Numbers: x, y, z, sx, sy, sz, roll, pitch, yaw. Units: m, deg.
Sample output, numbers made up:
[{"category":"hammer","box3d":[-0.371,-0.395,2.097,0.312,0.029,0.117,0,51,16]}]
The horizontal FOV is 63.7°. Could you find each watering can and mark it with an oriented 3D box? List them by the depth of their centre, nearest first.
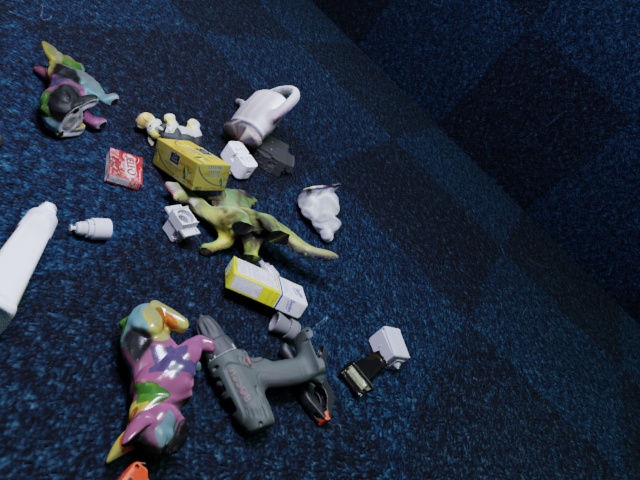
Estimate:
[{"category":"watering can","box3d":[-0.196,-0.358,1.489,0.228,0.348,0.102,-54,124,-23]}]

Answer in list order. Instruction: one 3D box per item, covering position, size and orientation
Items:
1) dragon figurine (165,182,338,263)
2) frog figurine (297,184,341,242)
[{"category":"dragon figurine","box3d":[-0.164,-0.055,1.213,0.409,0.120,0.248,14,32,-29]},{"category":"frog figurine","box3d":[0.004,-0.073,1.448,0.138,0.122,0.159,-10,94,-61]}]
